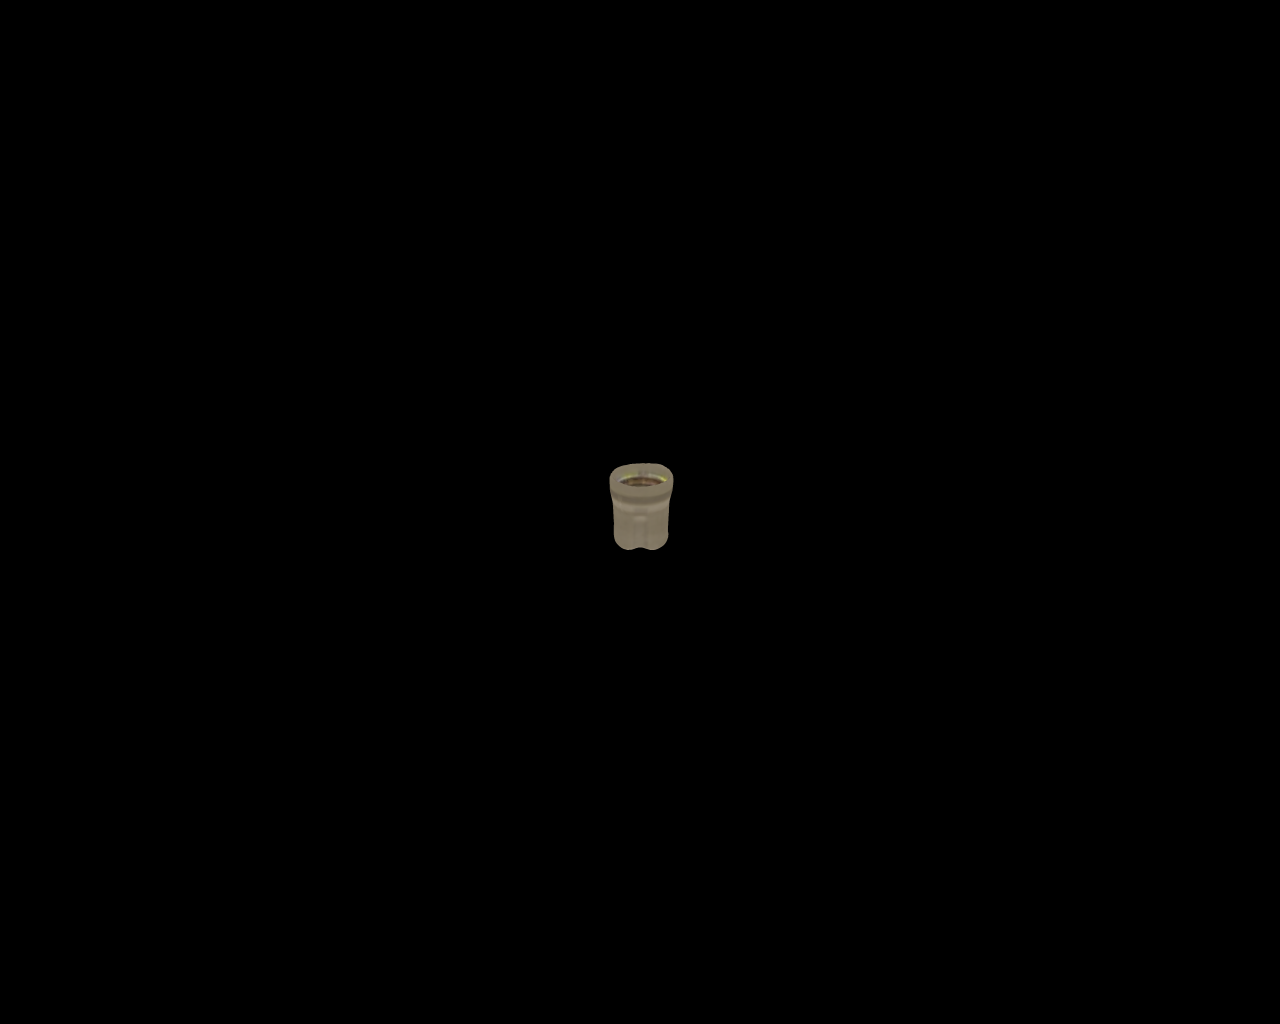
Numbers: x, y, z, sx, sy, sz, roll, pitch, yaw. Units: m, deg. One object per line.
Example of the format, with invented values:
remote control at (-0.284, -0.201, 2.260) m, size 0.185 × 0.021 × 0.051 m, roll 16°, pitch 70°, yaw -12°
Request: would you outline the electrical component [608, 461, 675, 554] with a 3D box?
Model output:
electrical component at (0.001, -0.003, 0.650) m, size 0.040 × 0.046 × 0.040 m, roll 0°, pitch 24°, yaw 0°
